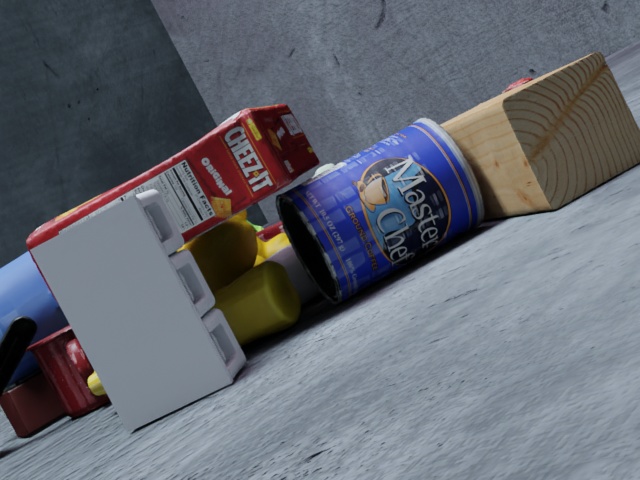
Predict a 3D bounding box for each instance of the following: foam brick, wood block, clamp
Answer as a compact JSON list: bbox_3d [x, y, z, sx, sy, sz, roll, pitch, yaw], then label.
[{"bbox_3d":[-0.288,0.165,1.115,0.078,0.051,0.053,-30,5,-32],"label":"foam brick"},{"bbox_3d":[0.164,-0.076,0.871,0.090,0.090,0.206,-27,3,-11],"label":"wood block"},{"bbox_3d":[-0.333,0.170,1.028,0.210,0.036,0.164,-35,34,50],"label":"clamp"}]

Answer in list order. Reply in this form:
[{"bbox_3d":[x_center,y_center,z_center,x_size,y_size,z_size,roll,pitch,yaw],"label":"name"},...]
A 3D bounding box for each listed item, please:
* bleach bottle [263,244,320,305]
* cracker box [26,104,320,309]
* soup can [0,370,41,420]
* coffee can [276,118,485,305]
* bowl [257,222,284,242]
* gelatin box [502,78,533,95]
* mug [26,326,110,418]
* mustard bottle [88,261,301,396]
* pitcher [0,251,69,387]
[{"bbox_3d":[0.026,0.003,0.987,0.250,0.068,0.103,-31,-2,-17],"label":"bleach bottle"},{"bbox_3d":[-0.117,-0.035,0.887,0.214,0.072,0.164,-29,5,11],"label":"cracker box"},{"bbox_3d":[-0.305,0.158,1.200,0.069,0.068,0.102,-24,6,45],"label":"soup can"},{"bbox_3d":[0.049,-0.024,0.879,0.140,0.103,0.103,-29,4,-12],"label":"coffee can"},{"bbox_3d":[-0.008,0.001,1.202,0.162,0.055,0.162,-19,7,2],"label":"bowl"},{"bbox_3d":[0.207,-0.111,1.021,0.030,0.089,0.073,-26,4,17],"label":"gelatin box"},{"bbox_3d":[-0.227,0.121,1.040,0.093,0.081,0.117,-28,3,-13],"label":"mug"},{"bbox_3d":[-0.112,0.084,0.902,0.192,0.058,0.096,-27,6,11],"label":"mustard bottle"},{"bbox_3d":[-0.278,0.057,1.171,0.242,0.145,0.149,-36,-35,-45],"label":"pitcher"}]
